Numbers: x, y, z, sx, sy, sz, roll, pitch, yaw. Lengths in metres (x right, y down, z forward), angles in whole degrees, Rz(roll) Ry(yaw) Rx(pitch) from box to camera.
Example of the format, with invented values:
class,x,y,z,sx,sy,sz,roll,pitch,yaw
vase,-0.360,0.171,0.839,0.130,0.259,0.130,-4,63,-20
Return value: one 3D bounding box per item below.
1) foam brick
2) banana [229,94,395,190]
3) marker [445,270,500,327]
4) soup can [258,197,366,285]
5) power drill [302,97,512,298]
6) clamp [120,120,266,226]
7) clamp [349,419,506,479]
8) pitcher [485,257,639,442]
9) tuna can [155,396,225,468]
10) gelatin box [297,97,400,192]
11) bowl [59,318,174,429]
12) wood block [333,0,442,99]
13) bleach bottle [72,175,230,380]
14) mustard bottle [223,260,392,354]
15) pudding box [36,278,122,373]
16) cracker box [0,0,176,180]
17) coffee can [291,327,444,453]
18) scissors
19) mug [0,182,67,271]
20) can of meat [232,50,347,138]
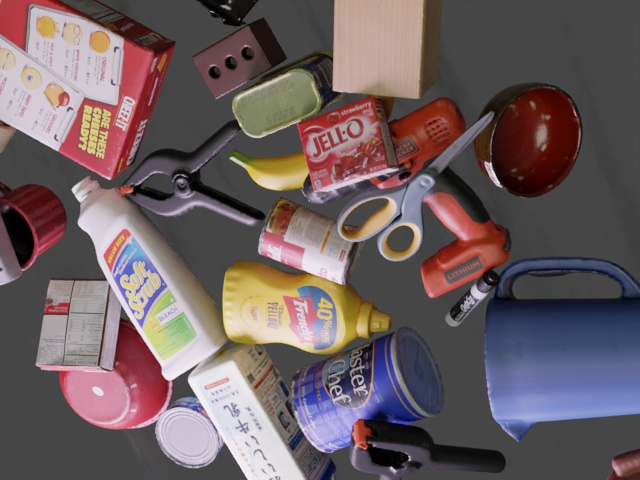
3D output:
class,x,y,z,sx,sy,sz,roll,pitch,yaw
foam brick,-0.085,-0.193,1.130,0.078,0.051,0.053,-26,101,26
banana,0.002,-0.098,1.137,0.198,0.037,0.069,-22,125,18
marker,0.161,0.062,1.129,0.020,0.020,0.121,34,152,3
soup can,-0.008,0.001,1.172,0.102,0.068,0.068,20,116,10
power drill,0.098,-0.034,1.108,0.185,0.057,0.187,-27,110,22
clamp,-0.146,-0.077,1.206,0.171,0.039,0.120,2,102,14
clamp,0.105,0.241,1.188,0.165,0.036,0.209,-19,145,19
pitcher,0.291,0.108,1.085,0.243,0.145,0.149,-5,129,17
tuna can,-0.160,0.240,1.338,0.086,0.033,0.086,7,113,17
gelatin box,0.027,-0.093,1.055,0.089,0.030,0.073,-16,85,27
bowl,-0.268,0.178,1.339,0.162,0.055,0.162,7,113,16
wood block,0.068,-0.250,1.034,0.091,0.090,0.206,7,112,16
bleach bottle,-0.212,0.037,1.261,0.103,0.068,0.251,-34,95,27
mustard bottle,-0.013,0.081,1.210,0.192,0.058,0.096,7,111,16
pudding box,-0.291,0.103,1.295,0.090,0.039,0.113,0,75,18
cracker box,-0.286,-0.192,1.190,0.214,0.072,0.164,28,118,6
coffee can,0.053,0.169,1.197,0.140,0.102,0.103,-25,101,26
scissors,0.109,-0.044,1.051,0.202,0.016,0.096,-30,119,24
mug,-0.365,-0.026,1.276,0.117,0.081,0.093,44,118,-2
can of meat,-0.032,-0.151,1.110,0.102,0.083,0.057,-20,102,24
